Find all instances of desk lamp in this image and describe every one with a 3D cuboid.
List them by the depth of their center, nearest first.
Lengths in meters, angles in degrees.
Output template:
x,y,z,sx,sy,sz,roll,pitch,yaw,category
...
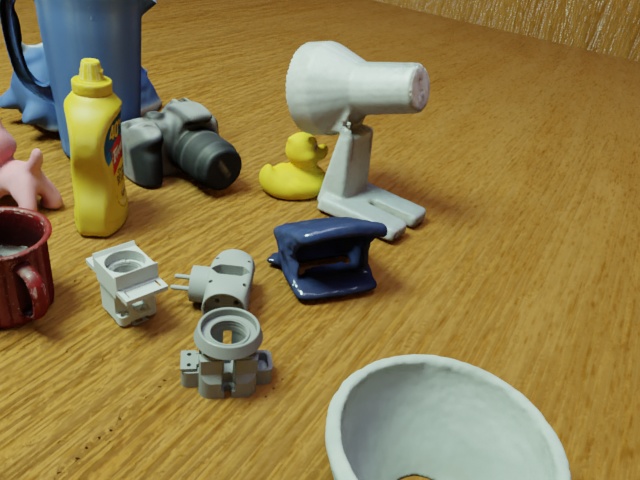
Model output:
x,y,z,sx,sy,sz,roll,pitch,yaw,category
0.054,-0.140,0.752,0.202,0.213,0.118,26,36,26,desk lamp

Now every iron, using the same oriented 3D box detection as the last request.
x,y,z,sx,sy,sz,roll,pitch,yaw,category
-0.365,-0.260,0.911,0.118,0.141,0.259,30,38,31,iron

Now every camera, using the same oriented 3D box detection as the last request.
x,y,z,sx,sy,sz,roll,pitch,yaw,category
-0.182,-0.127,0.782,0.143,0.101,0.136,-20,42,-38,camera

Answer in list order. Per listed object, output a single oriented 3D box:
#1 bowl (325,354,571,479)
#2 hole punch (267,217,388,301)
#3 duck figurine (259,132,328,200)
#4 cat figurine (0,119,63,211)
x,y,z,sx,sy,sz,roll,pitch,yaw,category
0.082,0.163,0.405,0.167,0.075,0.167,6,32,-4,bowl
0.006,0.002,0.629,0.109,0.091,0.100,-7,35,-23,hole punch
-0.033,-0.108,0.802,0.105,0.086,0.077,-9,36,-27,duck figurine
-0.373,-0.096,0.670,0.127,0.118,0.067,18,33,15,cat figurine
